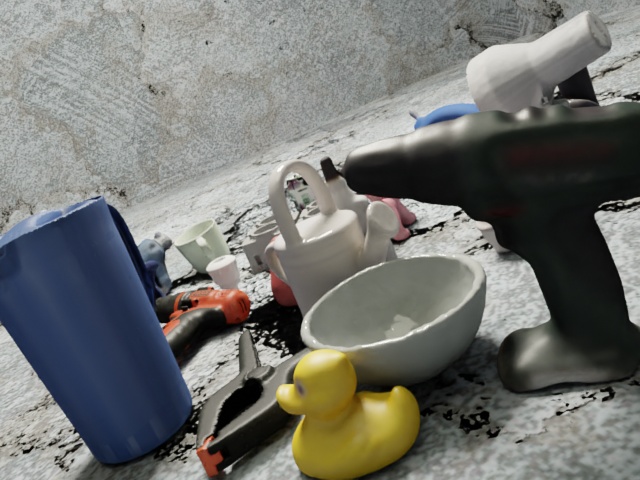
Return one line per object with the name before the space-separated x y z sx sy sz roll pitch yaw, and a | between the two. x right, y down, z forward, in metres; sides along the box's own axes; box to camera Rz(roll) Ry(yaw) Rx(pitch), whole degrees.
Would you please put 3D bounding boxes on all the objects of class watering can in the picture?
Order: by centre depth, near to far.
watering can | 0.007 0.001 0.627 0.172 0.194 0.101 -17 17 16

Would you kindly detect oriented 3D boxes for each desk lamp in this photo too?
desk lamp | 0.321 -0.181 0.770 0.202 0.214 0.118 -6 23 44

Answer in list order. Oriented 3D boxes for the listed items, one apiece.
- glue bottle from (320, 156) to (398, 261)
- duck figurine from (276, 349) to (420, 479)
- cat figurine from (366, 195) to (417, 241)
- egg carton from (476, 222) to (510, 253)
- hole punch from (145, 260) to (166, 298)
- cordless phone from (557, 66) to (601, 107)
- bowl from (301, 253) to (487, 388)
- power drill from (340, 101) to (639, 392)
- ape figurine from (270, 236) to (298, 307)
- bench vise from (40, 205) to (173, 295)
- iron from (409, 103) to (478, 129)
glue bottle | 0.038 -0.020 0.693 0.078 0.173 0.037 -19 17 9
duck figurine | 0.017 0.121 0.426 0.104 0.086 0.077 -17 17 16
cat figurine | 0.096 -0.068 0.870 0.067 0.118 0.128 -15 18 21
egg carton | 0.245 -0.045 0.692 0.107 0.069 0.150 -15 18 23
hole punch | -0.308 0.093 0.923 0.100 0.091 0.109 -10 20 34
cordless phone | 0.380 -0.239 0.931 0.094 0.185 0.147 -31 19 -28
bowl | 0.073 0.079 0.507 0.167 0.075 0.167 -20 16 6
power drill | 0.149 0.002 0.417 0.229 0.209 0.076 -15 18 22
ape figurine | -0.037 0.036 0.755 0.076 0.092 0.077 -26 17 -15
bench vise | -0.374 0.024 0.997 0.121 0.220 0.208 -6 23 43
iron | 0.250 -0.166 0.945 0.119 0.141 0.257 -32 19 -32
